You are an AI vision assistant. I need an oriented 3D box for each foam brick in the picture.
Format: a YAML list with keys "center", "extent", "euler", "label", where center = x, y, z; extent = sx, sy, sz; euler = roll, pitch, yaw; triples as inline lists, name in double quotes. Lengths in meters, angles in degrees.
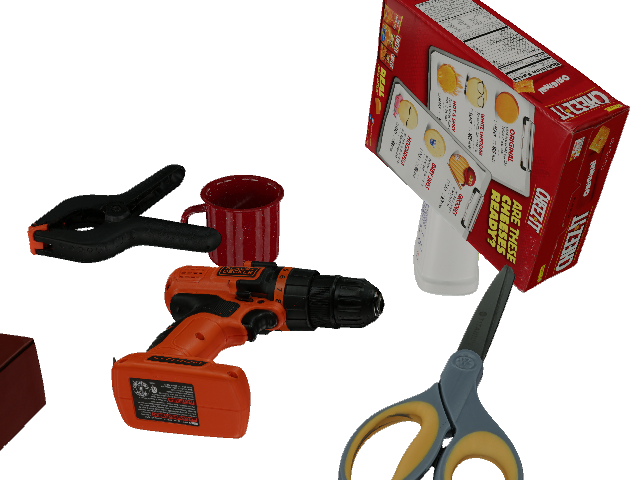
- center: [-0.222, 0.100, 0.683]
  extent: [0.053, 0.051, 0.078]
  euler: [6, 29, 22]
  label: "foam brick"

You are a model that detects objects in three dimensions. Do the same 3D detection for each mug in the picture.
- center: [-0.099, -0.017, 1.198]
  extent: [0.117, 0.081, 0.093]
  euler: [-7, 29, -14]
  label: "mug"

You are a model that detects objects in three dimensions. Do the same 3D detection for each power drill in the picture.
- center: [-0.058, 0.076, 0.811]
  extent: [0.185, 0.057, 0.187]
  euler: [1, 23, 19]
  label: "power drill"

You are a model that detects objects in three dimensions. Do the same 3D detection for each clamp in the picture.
- center: [-0.186, -0.024, 0.995]
  extent: [0.171, 0.039, 0.120]
  euler: [-5, 36, -16]
  label: "clamp"

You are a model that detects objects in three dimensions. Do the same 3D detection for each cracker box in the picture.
- center: [0.131, -0.090, 0.857]
  extent: [0.072, 0.164, 0.214]
  euler: [-24, 51, -27]
  label: "cracker box"

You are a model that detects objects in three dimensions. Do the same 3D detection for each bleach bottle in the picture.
- center: [0.139, -0.074, 1.084]
  extent: [0.068, 0.251, 0.102]
  euler: [3, 31, -1]
  label: "bleach bottle"

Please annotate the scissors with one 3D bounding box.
- center: [0.088, 0.080, 0.555]
  extent: [0.096, 0.016, 0.201]
  euler: [24, 44, 30]
  label: "scissors"
